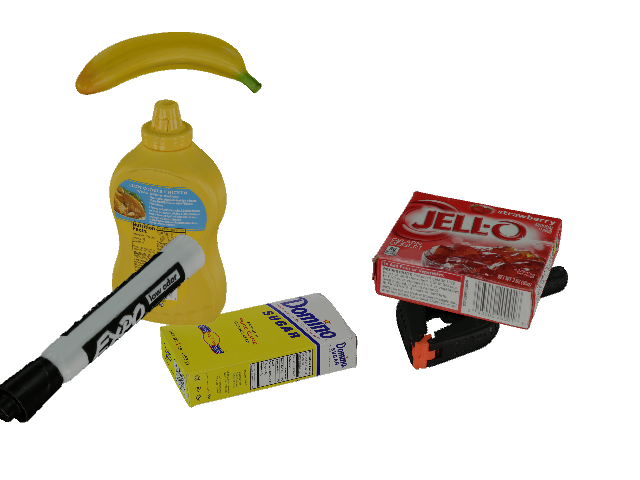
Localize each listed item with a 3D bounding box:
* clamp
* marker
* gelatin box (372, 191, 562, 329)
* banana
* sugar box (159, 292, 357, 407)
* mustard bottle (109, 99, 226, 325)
[{"bbox_3d":[0.122,0.053,1.006,0.165,0.036,0.209,18,32,27],"label":"clamp"},{"bbox_3d":[-0.095,0.037,0.469,0.020,0.020,0.121,0,33,43],"label":"marker"},{"bbox_3d":[0.082,0.008,0.592,0.089,0.030,0.073,13,36,18],"label":"gelatin box"},{"bbox_3d":[-0.154,-0.178,1.065,0.197,0.070,0.037,-7,-39,-30],"label":"banana"},{"bbox_3d":[-0.061,0.105,1.057,0.176,0.048,0.093,-14,32,-19],"label":"sugar box"},{"bbox_3d":[-0.127,-0.024,0.887,0.096,0.192,0.058,9,29,11],"label":"mustard bottle"}]
